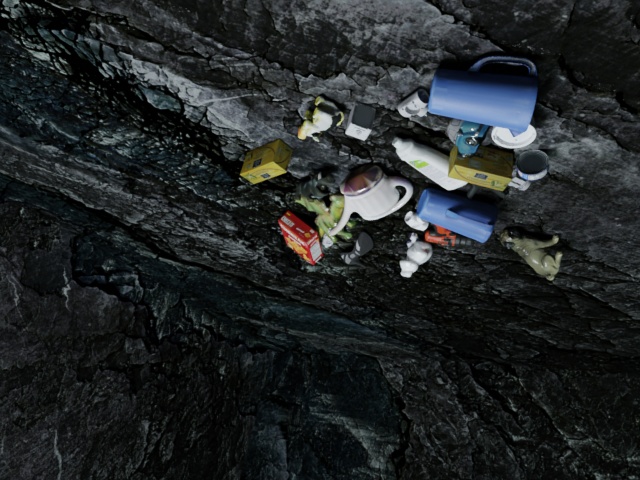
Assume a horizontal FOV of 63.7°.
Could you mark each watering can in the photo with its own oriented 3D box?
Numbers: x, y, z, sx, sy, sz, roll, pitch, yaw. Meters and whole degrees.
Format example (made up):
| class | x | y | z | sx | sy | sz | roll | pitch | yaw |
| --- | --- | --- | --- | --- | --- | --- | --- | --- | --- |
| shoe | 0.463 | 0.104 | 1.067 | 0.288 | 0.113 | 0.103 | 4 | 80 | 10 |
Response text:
| class | x | y | z | sx | sy | sz | roll | pitch | yaw |
| --- | --- | --- | --- | --- | --- | --- | --- | --- | --- |
| watering can | 0.140 | -0.131 | 1.737 | 0.345 | 0.106 | 0.220 | -26 | 136 | 18 |

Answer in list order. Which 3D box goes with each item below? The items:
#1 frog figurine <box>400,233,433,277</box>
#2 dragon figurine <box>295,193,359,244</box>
| class | x | y | z | sx | sy | sz | roll | pitch | yaw |
| --- | --- | --- | --- | --- | --- | --- | --- | --- | --- |
| frog figurine | 0.377 | 0.071 | 2.012 | 0.122 | 0.163 | 0.135 | 18 | 152 | -11 |
| dragon figurine | 0.006 | -0.099 | 1.966 | 0.240 | 0.124 | 0.407 | 46 | 148 | -19 |
